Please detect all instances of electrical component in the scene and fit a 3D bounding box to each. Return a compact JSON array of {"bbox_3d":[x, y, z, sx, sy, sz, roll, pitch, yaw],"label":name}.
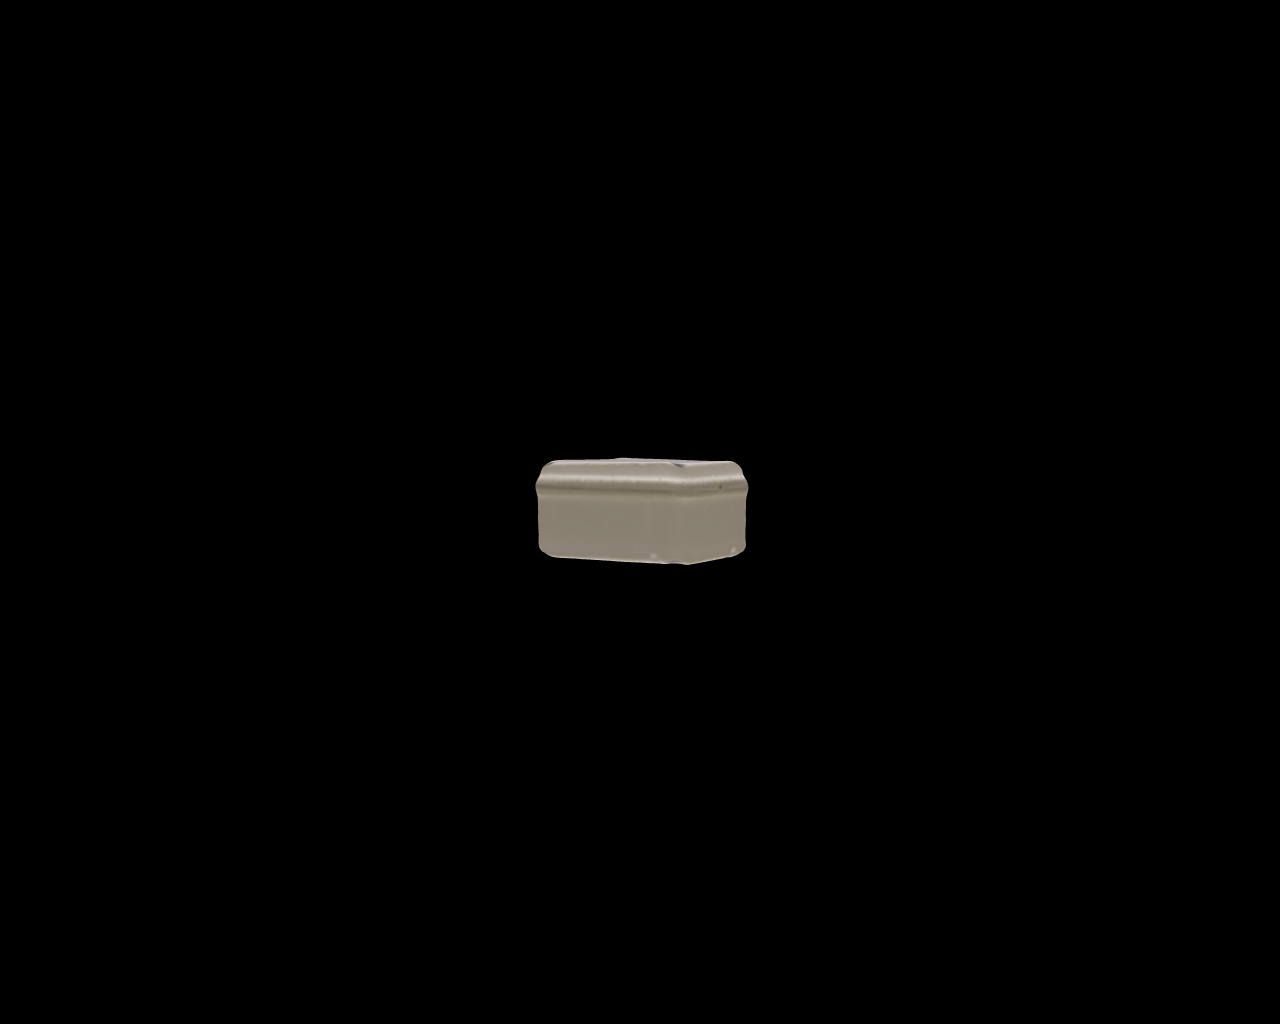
[{"bbox_3d":[0.001,-0.003,0.650,0.113,0.057,0.078,3,5,37],"label":"electrical component"}]
